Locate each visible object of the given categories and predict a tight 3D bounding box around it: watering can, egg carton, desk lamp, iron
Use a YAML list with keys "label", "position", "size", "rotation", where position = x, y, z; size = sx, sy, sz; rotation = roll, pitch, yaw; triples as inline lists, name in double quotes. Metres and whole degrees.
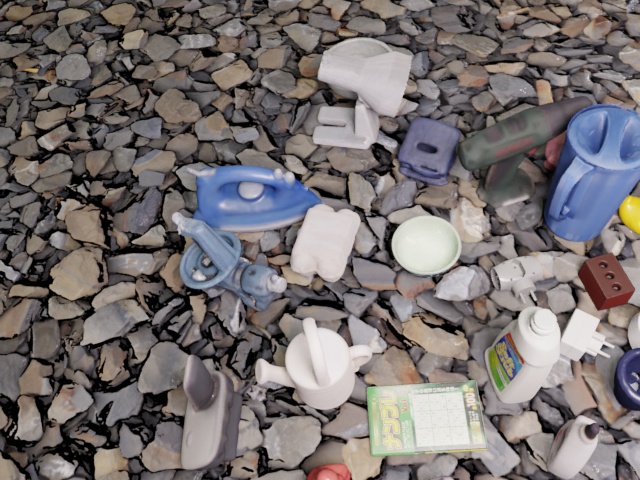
- label: "watering can"
  position: [-0.009, 0.190, 0.878]
  size: [0.173, 0.194, 0.100]
  rotation: [-32, 60, -12]
- label: "egg carton"
  position: [0.010, 0.004, 1.061]
  size: [0.107, 0.069, 0.150]
  rotation: [12, 61, 14]
- label: "desk lamp"
  position: [0.078, -0.283, 1.140]
  size: [0.203, 0.214, 0.118]
  rotation: [6, 60, 11]
- label: "iron"
  position: [-0.124, -0.098, 1.096]
  size: [0.258, 0.142, 0.118]
  rotation: [-2, 59, 6]

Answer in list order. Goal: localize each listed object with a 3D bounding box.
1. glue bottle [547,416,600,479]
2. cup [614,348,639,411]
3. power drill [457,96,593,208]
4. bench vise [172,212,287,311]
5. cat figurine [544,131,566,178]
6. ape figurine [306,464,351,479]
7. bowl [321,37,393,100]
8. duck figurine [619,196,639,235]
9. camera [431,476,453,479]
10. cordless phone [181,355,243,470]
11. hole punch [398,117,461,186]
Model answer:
- label: "glue bottle"
  position: [0.357, 0.278, 0.791]
  size: [0.037, 0.173, 0.078]
  rotation: [20, 64, 19]
- label: "cup"
  position: [0.492, 0.214, 0.859]
  size: [0.118, 0.095, 0.091]
  rotation: [-22, 59, -6]
- label: "power drill"
  position: [0.357, -0.154, 1.031]
  size: [0.229, 0.209, 0.075]
  rotation: [-17, 58, -3]
- label: "bench vise"
  position: [-0.158, 0.025, 0.980]
  size: [0.207, 0.220, 0.121]
  rotation: [2, 59, 8]
- label: "cat figurine"
  position: [0.474, -0.165, 1.076]
  size: [0.128, 0.118, 0.067]
  rotation: [-15, 58, -2]
- label: "ape figurine"
  position: [0.013, 0.359, 0.834]
  size: [0.076, 0.092, 0.078]
  rotation: [36, 70, 25]
- label: "bowl"
  position: [0.087, -0.367, 1.270]
  size: [0.167, 0.075, 0.167]
  rotation: [-3, 59, 5]
- label: "duck figurine"
  position: [0.592, -0.056, 1.014]
  size: [0.104, 0.086, 0.078]
  rotation: [30, 67, 22]
- label: "camera"
  position: [0.141, 0.411, 0.781]
  size: [0.137, 0.101, 0.143]
  rotation: [-16, 58, -2]
- label: "cordless phone"
  position: [-0.184, 0.260, 0.863]
  size: [0.094, 0.185, 0.147]
  rotation: [-5, 59, 4]
- label: "hole punch"
  position: [0.216, -0.175, 1.129]
  size: [0.108, 0.091, 0.101]
  rotation: [21, 64, 18]
